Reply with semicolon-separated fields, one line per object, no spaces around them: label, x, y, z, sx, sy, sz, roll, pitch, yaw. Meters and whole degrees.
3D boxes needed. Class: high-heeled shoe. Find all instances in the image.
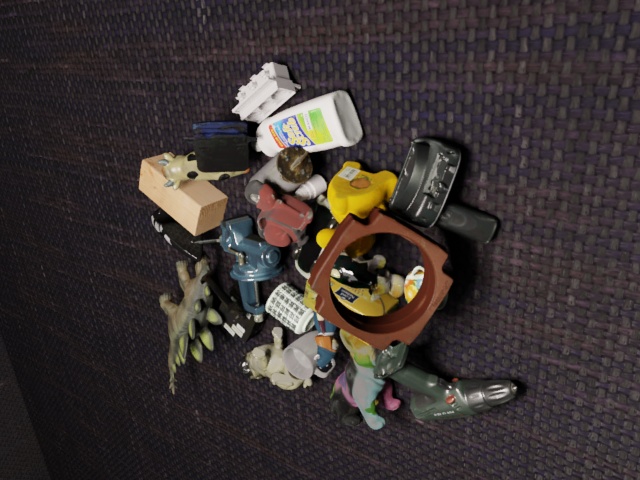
high-heeled shoe;-0.359;-0.001;1.346;0.249;0.086;0.145;55;147;31

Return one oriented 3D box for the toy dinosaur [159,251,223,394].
toy dinosaur;-0.347;0.214;1.404;0.199;0.105;0.470;59;138;37

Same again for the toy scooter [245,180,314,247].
toy scooter;-0.064;-0.039;1.036;0.135;0.075;0.183;19;154;21

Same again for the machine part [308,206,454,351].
machine part;0.098;0.061;0.890;0.201;0.087;0.201;30;99;-8

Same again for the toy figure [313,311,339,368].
toy figure;0.012;0.194;1.148;0.058;0.064;0.154;-20;68;47

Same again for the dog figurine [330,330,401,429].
dog figurine;0.081;0.274;1.141;0.192;0.108;0.219;-10;100;44

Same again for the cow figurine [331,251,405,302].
cow figurine;0.082;0.066;1.044;0.168;0.098;0.068;27;119;27

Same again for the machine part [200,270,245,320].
machine part;-0.227;0.135;1.262;0.139;0.039;0.084;50;170;-2

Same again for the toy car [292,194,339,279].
toy car;-0.002;-0.003;1.108;0.074;0.056;0.201;41;130;25

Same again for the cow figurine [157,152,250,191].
cow figurine;-0.270;-0.163;1.199;0.195;0.127;0.085;2;108;36

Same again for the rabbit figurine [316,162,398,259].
rabbit figurine;0.071;-0.033;0.988;0.122;0.162;0.173;16;139;19

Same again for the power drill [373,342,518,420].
power drill;0.220;0.261;1.010;0.207;0.086;0.232;30;141;-15

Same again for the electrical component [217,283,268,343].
electrical component;-0.196;0.187;1.352;0.115;0.058;0.134;45;132;16

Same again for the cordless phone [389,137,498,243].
cordless phone;0.217;-0.080;0.887;0.184;0.089;0.146;21;99;6

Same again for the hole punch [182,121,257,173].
hole punch;-0.198;-0.204;1.084;0.115;0.142;0.092;103;166;-61

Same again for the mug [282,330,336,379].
mug;-0.011;0.253;1.201;0.110;0.107;0.080;26;126;22

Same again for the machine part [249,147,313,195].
machine part;-0.082;-0.122;1.066;0.079;0.079;0.243;63;152;-3

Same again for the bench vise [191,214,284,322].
bench vise;-0.167;0.070;1.235;0.224;0.129;0.240;9;112;39

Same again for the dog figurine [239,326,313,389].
dog figurine;-0.110;0.322;1.334;0.172;0.121;0.190;50;146;13

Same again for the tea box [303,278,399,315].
tea box;0.061;0.125;1.089;0.170;0.098;0.068;29;127;23
